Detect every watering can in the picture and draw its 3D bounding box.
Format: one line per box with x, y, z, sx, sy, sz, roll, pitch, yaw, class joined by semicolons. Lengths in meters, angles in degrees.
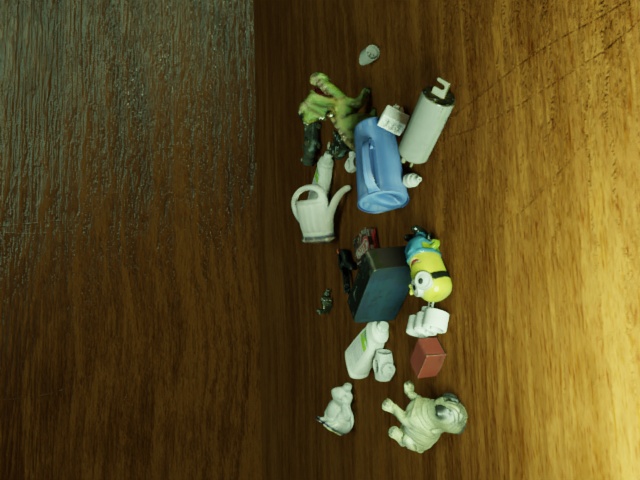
0.006;-0.094;1.871;0.347;0.105;0.223;0;102;53;watering can

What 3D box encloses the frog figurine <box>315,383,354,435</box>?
0.073;0.561;1.728;0.161;0.122;0.136;-57;2;-13;frog figurine

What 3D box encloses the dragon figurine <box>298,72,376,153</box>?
0.048;-0.354;1.538;0.119;0.243;0.419;122;146;-53;dragon figurine
